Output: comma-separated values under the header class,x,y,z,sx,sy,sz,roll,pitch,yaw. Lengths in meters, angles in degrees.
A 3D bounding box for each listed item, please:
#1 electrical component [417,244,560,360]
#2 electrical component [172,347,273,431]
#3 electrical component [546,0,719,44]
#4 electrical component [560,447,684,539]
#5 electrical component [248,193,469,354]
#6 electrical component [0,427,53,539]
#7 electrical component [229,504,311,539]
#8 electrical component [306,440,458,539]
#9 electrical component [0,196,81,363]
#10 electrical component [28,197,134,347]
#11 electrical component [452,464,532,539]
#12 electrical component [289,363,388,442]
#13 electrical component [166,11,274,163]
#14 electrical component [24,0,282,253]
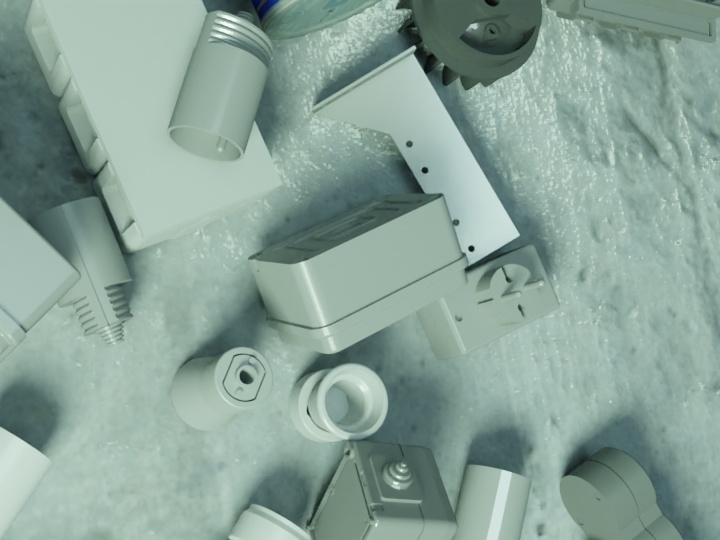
class,x,y,z,sx,sy,sz,roll,pitch,yaw
electrical component,0.090,0.018,0.693,0.083,0.076,0.047,-23,90,-26
electrical component,-0.077,0.066,0.613,0.044,0.065,0.044,8,72,-26
electrical component,0.203,-0.211,0.794,0.121,0.063,0.078,6,78,-23
electrical component,0.172,0.194,0.707,0.074,0.052,0.138,-30,93,-26
electrical component,0.000,0.000,0.652,0.113,0.078,0.057,-26,106,-26
electrical component,-0.202,0.124,0.560,0.043,0.043,0.081,37,68,-13
electrical component,-0.059,0.168,0.615,0.045,0.045,0.055,36,67,-14
electrical component,0.016,0.144,0.618,0.061,0.096,0.061,9,36,-22
electrical component,-0.208,-0.006,0.548,0.108,0.109,0.056,45,63,-10
electrical component,-0.152,0.004,0.606,0.043,0.043,0.081,-22,89,-26
electrical component,0.079,0.168,0.676,0.043,0.043,0.081,21,72,-19
electrical component,-0.014,0.080,0.645,0.045,0.055,0.045,5,78,-23
electrical component,-0.074,-0.105,0.591,0.043,0.043,0.081,20,72,-19
electrical component,-0.123,-0.096,0.628,0.089,0.062,0.150,-24,90,-26
